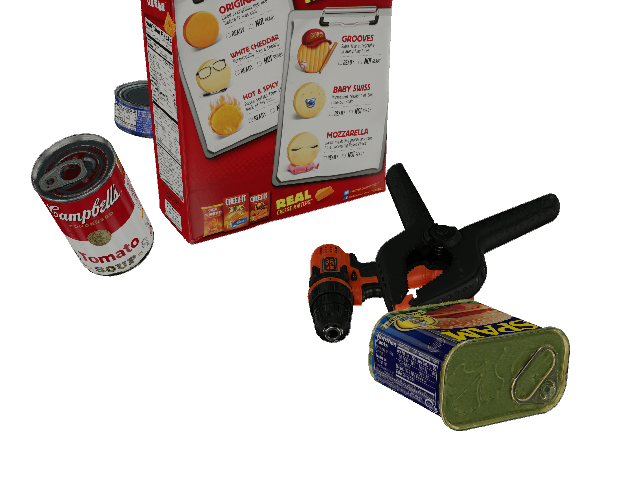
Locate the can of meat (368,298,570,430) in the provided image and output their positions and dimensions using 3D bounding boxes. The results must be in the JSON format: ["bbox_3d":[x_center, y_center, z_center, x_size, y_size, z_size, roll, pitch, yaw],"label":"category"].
[{"bbox_3d":[0.093,0.076,0.687,0.101,0.057,0.084,-5,15,-31],"label":"can of meat"}]

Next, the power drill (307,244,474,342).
[{"bbox_3d":[0.079,0.057,1.228,0.187,0.057,0.184,-1,28,-1],"label":"power drill"}]

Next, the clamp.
[{"bbox_3d":[0.098,0.001,0.934,0.165,0.036,0.209,17,42,25],"label":"clamp"}]

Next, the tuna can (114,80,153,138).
[{"bbox_3d":[-0.163,-0.131,1.068,0.086,0.034,0.086,5,26,-3],"label":"tuna can"}]

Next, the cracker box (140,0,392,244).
[{"bbox_3d":[-0.036,-0.121,0.739,0.164,0.214,0.072,-16,33,-25],"label":"cracker box"}]

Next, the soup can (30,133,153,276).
[{"bbox_3d":[-0.180,-0.027,0.855,0.068,0.068,0.102,0,-37,14],"label":"soup can"}]
